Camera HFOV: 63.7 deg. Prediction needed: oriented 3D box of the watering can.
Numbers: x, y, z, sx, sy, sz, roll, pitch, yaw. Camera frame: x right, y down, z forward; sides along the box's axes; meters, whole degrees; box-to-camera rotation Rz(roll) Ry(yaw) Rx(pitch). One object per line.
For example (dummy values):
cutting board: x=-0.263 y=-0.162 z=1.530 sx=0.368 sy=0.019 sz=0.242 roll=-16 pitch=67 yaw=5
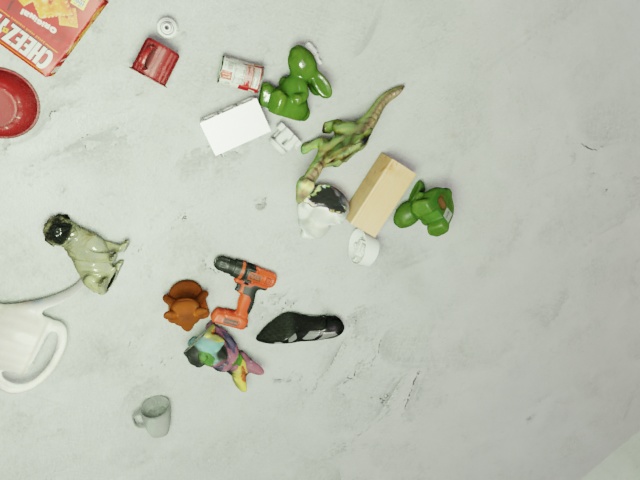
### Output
watering can: x=-0.744 y=0.214 z=1.298 sx=0.223 sy=0.104 sz=0.348 roll=25 pitch=88 yaw=-21

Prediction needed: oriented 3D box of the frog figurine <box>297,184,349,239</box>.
frog figurine: x=0.004 y=-0.071 z=1.405 sx=0.137 sy=0.125 sz=0.156 roll=4 pitch=145 yaw=-9

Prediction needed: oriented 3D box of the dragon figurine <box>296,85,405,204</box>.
dragon figurine: x=0.081 y=-0.246 z=1.278 sx=0.409 sy=0.246 sz=0.121 roll=-43 pitch=110 yaw=5
